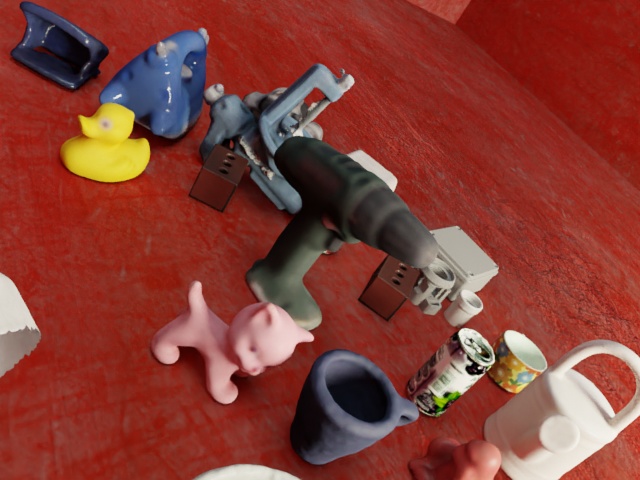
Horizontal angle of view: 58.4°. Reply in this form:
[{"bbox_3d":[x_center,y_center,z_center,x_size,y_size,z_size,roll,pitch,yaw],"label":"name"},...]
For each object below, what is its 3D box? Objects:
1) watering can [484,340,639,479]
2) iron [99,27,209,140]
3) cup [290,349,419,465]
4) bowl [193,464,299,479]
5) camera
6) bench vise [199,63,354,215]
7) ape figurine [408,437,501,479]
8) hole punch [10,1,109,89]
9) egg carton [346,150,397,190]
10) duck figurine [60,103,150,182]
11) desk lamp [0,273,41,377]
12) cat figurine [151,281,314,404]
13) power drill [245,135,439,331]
[{"bbox_3d":[0.283,0.195,0.646,0.101,0.194,0.173,36,31,3],"label":"watering can"},{"bbox_3d":[-0.212,-0.254,0.849,0.119,0.141,0.258,30,31,-7],"label":"iron"},{"bbox_3d":[0.024,0.168,0.538,0.118,0.095,0.091,20,34,-21],"label":"cup"},{"bbox_3d":[-0.050,0.245,0.383,0.168,0.074,0.167,24,33,-16],"label":"bowl"},{"bbox_3d":[-0.050,-0.198,0.962,0.143,0.100,0.137,38,31,6],"label":"camera"},{"bbox_3d":[-0.063,-0.162,0.786,0.208,0.219,0.121,25,32,-14],"label":"bench vise"},{"bbox_3d":[0.142,0.229,0.567,0.076,0.092,0.078,33,31,-2],"label":"ape figurine"},{"bbox_3d":[-0.358,-0.282,0.800,0.109,0.091,0.101,28,32,-10],"label":"hole punch"},{"bbox_3d":[0.062,-0.091,0.951,0.107,0.069,0.151,40,32,10],"label":"egg carton"},{"bbox_3d":[-0.250,-0.124,0.690,0.105,0.086,0.077,-3,47,-45],"label":"duck figurine"},{"bbox_3d":[-0.269,0.045,0.319,0.203,0.213,0.118,44,32,15],"label":"desk lamp"},{"bbox_3d":[-0.077,0.086,0.534,0.128,0.117,0.067,34,31,-1],"label":"cat figurine"},{"bbox_3d":[0.006,0.002,0.638,0.076,0.208,0.229,-4,48,-46],"label":"power drill"}]
